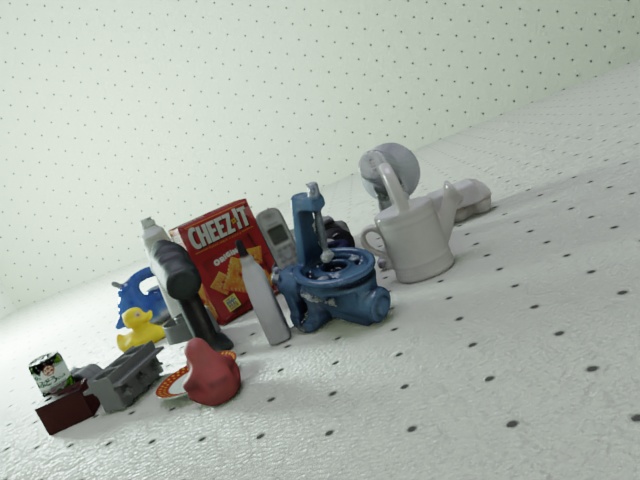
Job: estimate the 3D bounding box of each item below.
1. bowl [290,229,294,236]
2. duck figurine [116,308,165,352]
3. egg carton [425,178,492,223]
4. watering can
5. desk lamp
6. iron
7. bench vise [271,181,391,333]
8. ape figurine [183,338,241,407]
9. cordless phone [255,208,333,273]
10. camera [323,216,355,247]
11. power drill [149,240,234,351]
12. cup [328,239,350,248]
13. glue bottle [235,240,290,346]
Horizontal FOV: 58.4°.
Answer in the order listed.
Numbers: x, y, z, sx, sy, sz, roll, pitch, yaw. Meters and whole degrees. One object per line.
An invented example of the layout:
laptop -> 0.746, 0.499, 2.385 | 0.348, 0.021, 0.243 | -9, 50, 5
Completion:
bowl -> -0.058, 0.016, 1.438 | 0.167, 0.075, 0.167 | -22, 10, 4
duck figurine -> -0.397, 0.189, 1.236 | 0.104, 0.086, 0.077 | -22, 10, 3
egg carton -> 0.281, -0.076, 1.199 | 0.150, 0.069, 0.107 | -21, 10, 7
watering can -> 0.147, -0.039, 0.936 | 0.173, 0.194, 0.100 | -25, 11, -14
desk lamp -> 0.142, -0.081, 1.108 | 0.117, 0.214, 0.203 | -19, 11, 19
iron -> -0.411, 0.124, 1.450 | 0.118, 0.141, 0.259 | -16, 12, 33
bench vise -> -0.017, 0.032, 0.844 | 0.206, 0.220, 0.122 | -17, 12, 30
ape figurine -> -0.151, 0.172, 0.770 | 0.078, 0.092, 0.076 | -26, 11, -17
cordless phone -> -0.032, 0.013, 1.079 | 0.148, 0.185, 0.094 | -27, 11, -24
camera -> 0.012, 0.005, 1.271 | 0.143, 0.101, 0.136 | -25, 10, -12
power drill -> -0.229, 0.100, 0.982 | 0.076, 0.208, 0.229 | -26, 11, -18
cup -> 0.024, 0.054, 1.000 | 0.091, 0.095, 0.118 | -20, 10, 15
glue bottle -> -0.096, 0.078, 0.909 | 0.037, 0.173, 0.078 | -23, 10, -1
